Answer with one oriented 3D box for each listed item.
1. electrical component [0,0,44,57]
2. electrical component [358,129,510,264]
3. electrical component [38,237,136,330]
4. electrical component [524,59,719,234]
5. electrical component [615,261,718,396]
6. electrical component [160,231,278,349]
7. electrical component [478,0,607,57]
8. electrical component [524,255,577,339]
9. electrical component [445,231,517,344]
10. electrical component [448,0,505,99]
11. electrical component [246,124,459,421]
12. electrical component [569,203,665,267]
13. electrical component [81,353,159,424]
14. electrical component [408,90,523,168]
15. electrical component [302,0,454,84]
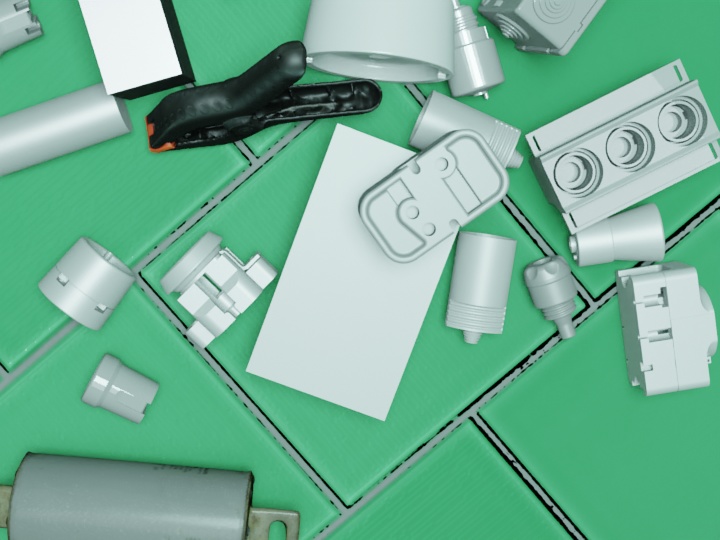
[{"bbox_3d":[-0.256,-0.175,0.769,0.046,0.040,0.040,-23,97,-4],"label":"electrical component"},{"bbox_3d":[0.047,-0.050,0.720,0.095,0.059,0.053,-35,96,2],"label":"electrical component"},{"bbox_3d":[-0.198,0.009,0.785,0.055,0.055,0.047,39,90,-5],"label":"electrical component"},{"bbox_3d":[0.188,-0.089,0.781,0.121,0.063,0.078,-26,96,1],"label":"electrical component"},{"bbox_3d":[0.230,0.042,0.803,0.056,0.050,0.089,-9,97,-1],"label":"electrical component"},{"bbox_3d":[-0.108,0.009,0.786,0.078,0.058,0.057,-45,98,3],"label":"electrical component"},{"bbox_3d":[0.135,-0.201,0.750,0.048,0.099,0.099,35,94,-18],"label":"electrical component"},{"bbox_3d":[0.147,0.022,0.807,0.035,0.035,0.061,-21,99,1],"label":"electrical component"},{"bbox_3d":[0.089,0.014,0.799,0.043,0.043,0.081,8,96,-3],"label":"electrical component"},{"bbox_3d":[0.078,-0.161,0.781,0.040,0.040,0.078,-17,96,0],"label":"electrical component"},{"bbox_3d":[0.000,0.000,0.786,0.105,0.060,0.186,20,95,-4],"label":"electrical component"},{"bbox_3d":[0.189,-0.024,0.800,0.065,0.044,0.044,-8,97,4],"label":"electrical component"},{"bbox_3d":[-0.178,0.089,0.801,0.046,0.040,0.040,28,95,-11],"label":"electrical component"},{"bbox_3d":[0.081,-0.095,0.787,0.081,0.043,0.043,24,95,-5],"label":"electrical component"},{"bbox_3d":[0.014,-0.170,0.747,0.108,0.108,0.060,6,90,-3],"label":"electrical component"}]
